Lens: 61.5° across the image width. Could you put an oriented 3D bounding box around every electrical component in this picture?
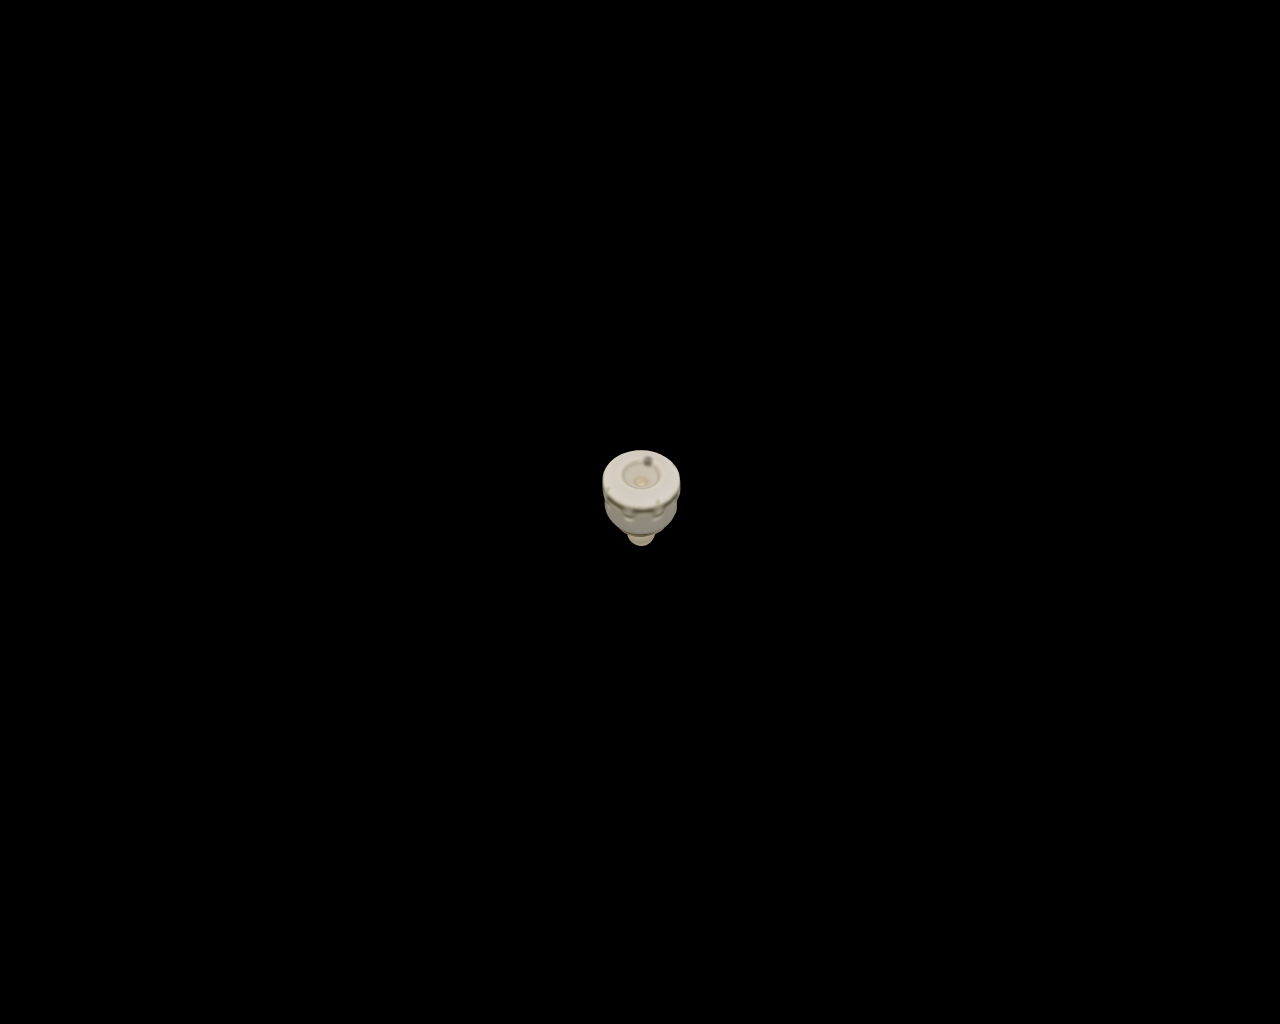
[{"bbox_3d":[0.001,-0.003,0.650,0.048,0.048,0.062,0,-40,0],"label":"electrical component"}]
